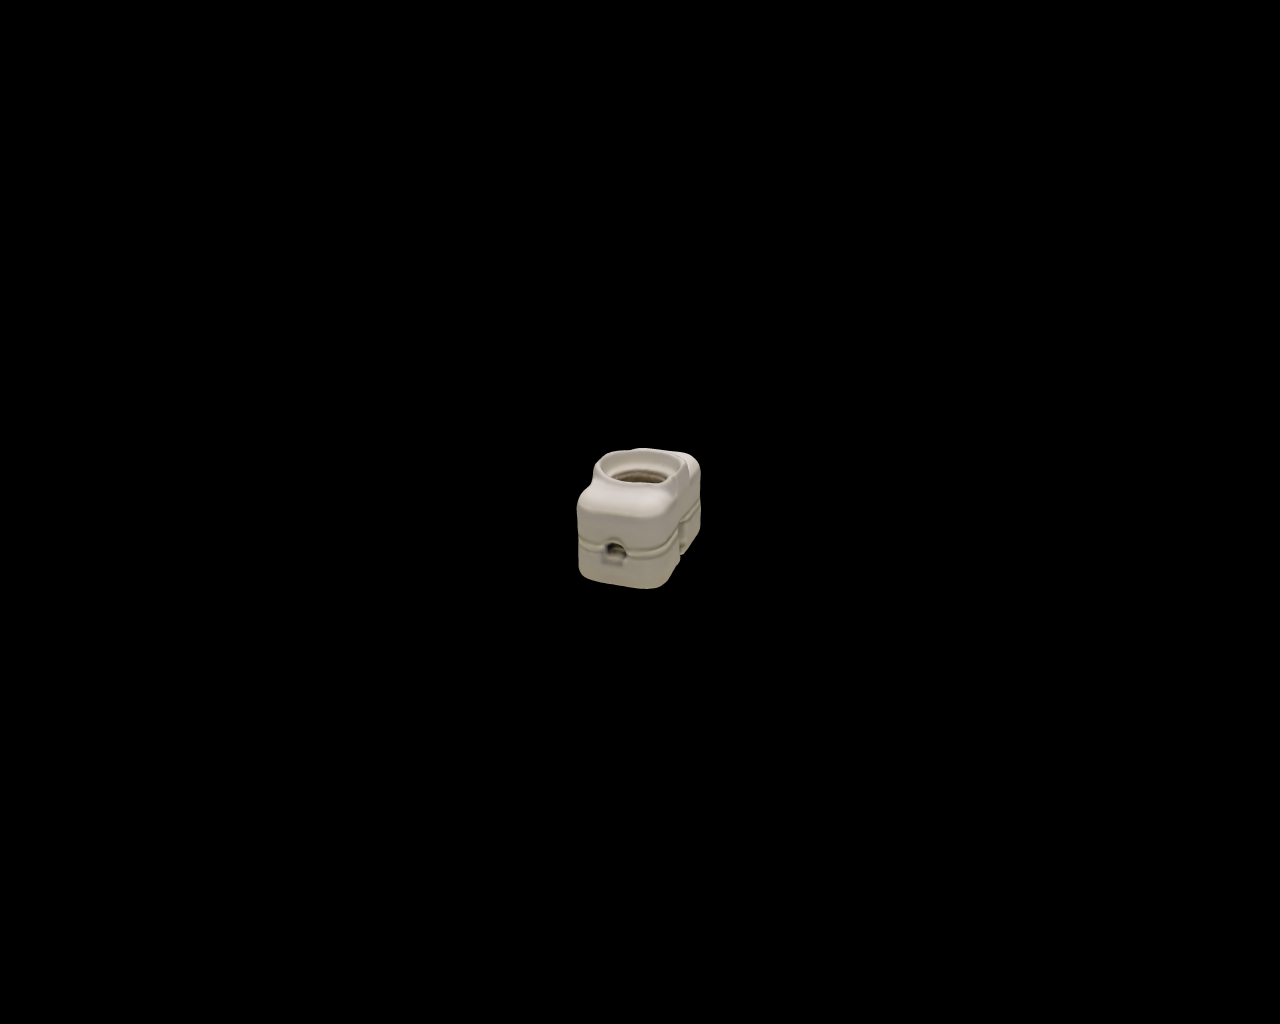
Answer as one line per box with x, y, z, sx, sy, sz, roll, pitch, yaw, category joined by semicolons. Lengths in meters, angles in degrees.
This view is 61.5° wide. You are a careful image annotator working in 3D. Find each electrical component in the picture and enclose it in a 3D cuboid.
0.001;-0.003;0.650;0.054;0.059;0.095;8;26;18;electrical component
